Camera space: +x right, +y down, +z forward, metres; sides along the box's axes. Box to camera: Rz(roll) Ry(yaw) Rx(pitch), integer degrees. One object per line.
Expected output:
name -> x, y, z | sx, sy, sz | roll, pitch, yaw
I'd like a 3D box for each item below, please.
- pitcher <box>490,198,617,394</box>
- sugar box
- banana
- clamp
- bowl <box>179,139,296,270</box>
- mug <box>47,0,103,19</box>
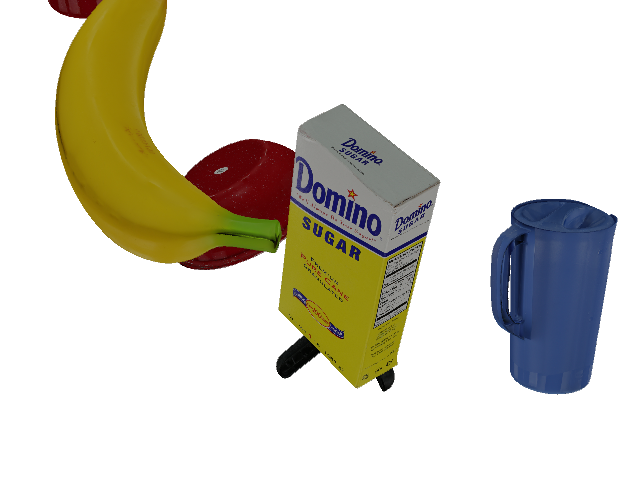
pitcher -> 0.301, 0.076, 1.398 | 0.149, 0.243, 0.144 | 5, 21, 14
sugar box -> 0.019, 0.008, 0.705 | 0.048, 0.176, 0.093 | -29, 55, -29
banana -> -0.078, -0.052, 0.453 | 0.069, 0.037, 0.198 | -8, 46, -20
clamp -> 0.040, 0.088, 1.106 | 0.120, 0.171, 0.039 | 16, -40, 17
bowl -> -0.078, -0.045, 0.981 | 0.162, 0.055, 0.162 | -22, 30, 13
mug -> -0.181, -0.216, 0.787 | 0.117, 0.081, 0.093 | -3, 38, 3
